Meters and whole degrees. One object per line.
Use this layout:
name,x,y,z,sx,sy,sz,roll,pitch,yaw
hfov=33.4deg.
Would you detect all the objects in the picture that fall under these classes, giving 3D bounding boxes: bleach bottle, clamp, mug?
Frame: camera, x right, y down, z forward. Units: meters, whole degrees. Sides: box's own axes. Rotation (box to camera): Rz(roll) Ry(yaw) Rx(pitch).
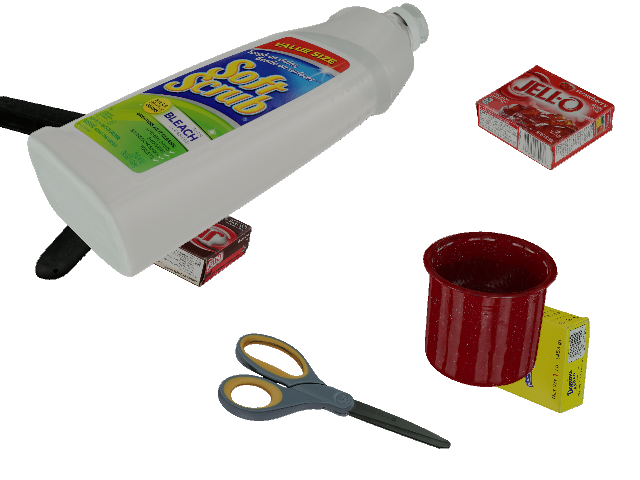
bleach bottle,-0.041,-0.080,0.641,0.250,0.068,0.103,-34,51,-24
clamp,-0.138,-0.055,0.806,0.209,0.164,0.036,-10,-30,-15
mug,0.113,0.045,0.773,0.093,0.081,0.117,-10,30,-21

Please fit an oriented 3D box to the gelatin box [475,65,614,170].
gelatin box,0.185,-0.105,0.888,0.073,0.030,0.089,-32,47,-21

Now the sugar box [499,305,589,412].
sugar box,0.190,0.103,1.101,0.048,0.093,0.177,-12,20,-42

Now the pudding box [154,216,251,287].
pudding box,-0.138,-0.007,1.049,0.114,0.039,0.089,24,28,17

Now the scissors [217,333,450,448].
scissors,0.000,0.143,0.889,0.202,0.016,0.096,31,47,23
